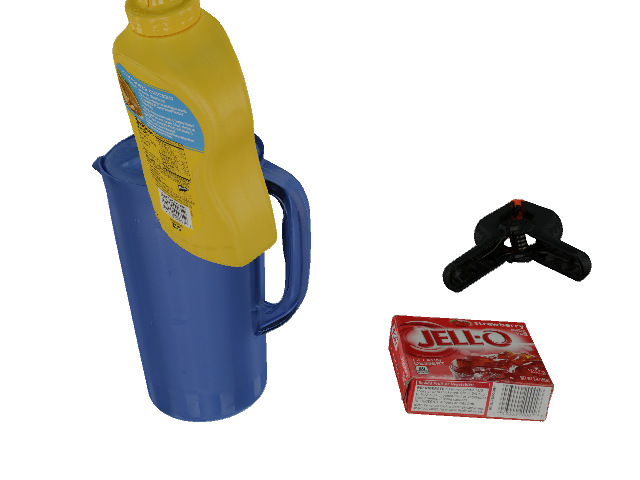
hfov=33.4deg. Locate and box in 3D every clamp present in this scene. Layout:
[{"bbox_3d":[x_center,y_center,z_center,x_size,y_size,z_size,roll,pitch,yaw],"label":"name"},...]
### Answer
[{"bbox_3d":[0.183,0.002,0.939,0.120,0.039,0.171,3,25,20],"label":"clamp"}]

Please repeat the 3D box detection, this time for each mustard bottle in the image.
[{"bbox_3d":[-0.079,-0.078,0.634,0.058,0.191,0.096,-35,48,-26],"label":"mustard bottle"}]

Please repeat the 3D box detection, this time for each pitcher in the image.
[{"bbox_3d":[-0.096,0.031,0.903,0.144,0.243,0.149,-15,30,-21],"label":"pitcher"}]

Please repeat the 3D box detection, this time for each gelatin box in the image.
[{"bbox_3d":[0.090,0.077,0.657,0.089,0.030,0.073,5,25,-6],"label":"gelatin box"}]
